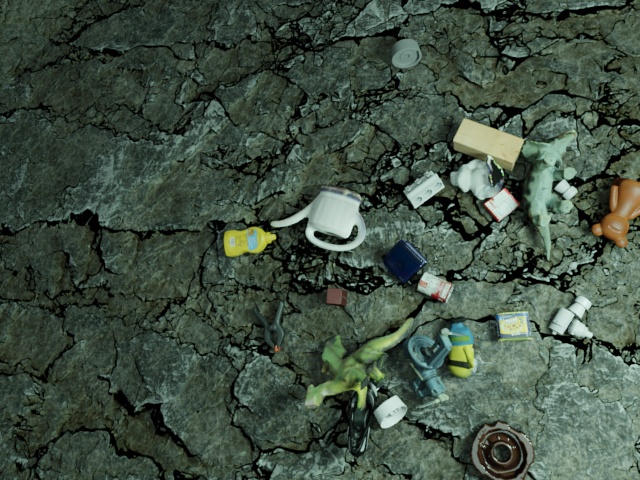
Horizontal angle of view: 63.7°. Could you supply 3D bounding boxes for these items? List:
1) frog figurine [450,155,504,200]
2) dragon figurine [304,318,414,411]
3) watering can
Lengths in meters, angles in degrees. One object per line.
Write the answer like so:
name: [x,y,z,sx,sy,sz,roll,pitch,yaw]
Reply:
frog figurine: [0.519,-0.198,1.706,0.158,0.123,0.138,-21,78,48]
dragon figurine: [0.102,0.374,1.640,0.245,0.119,0.416,22,62,41]
watering can: [0.005,-0.091,1.806,0.349,0.103,0.226,17,81,20]
